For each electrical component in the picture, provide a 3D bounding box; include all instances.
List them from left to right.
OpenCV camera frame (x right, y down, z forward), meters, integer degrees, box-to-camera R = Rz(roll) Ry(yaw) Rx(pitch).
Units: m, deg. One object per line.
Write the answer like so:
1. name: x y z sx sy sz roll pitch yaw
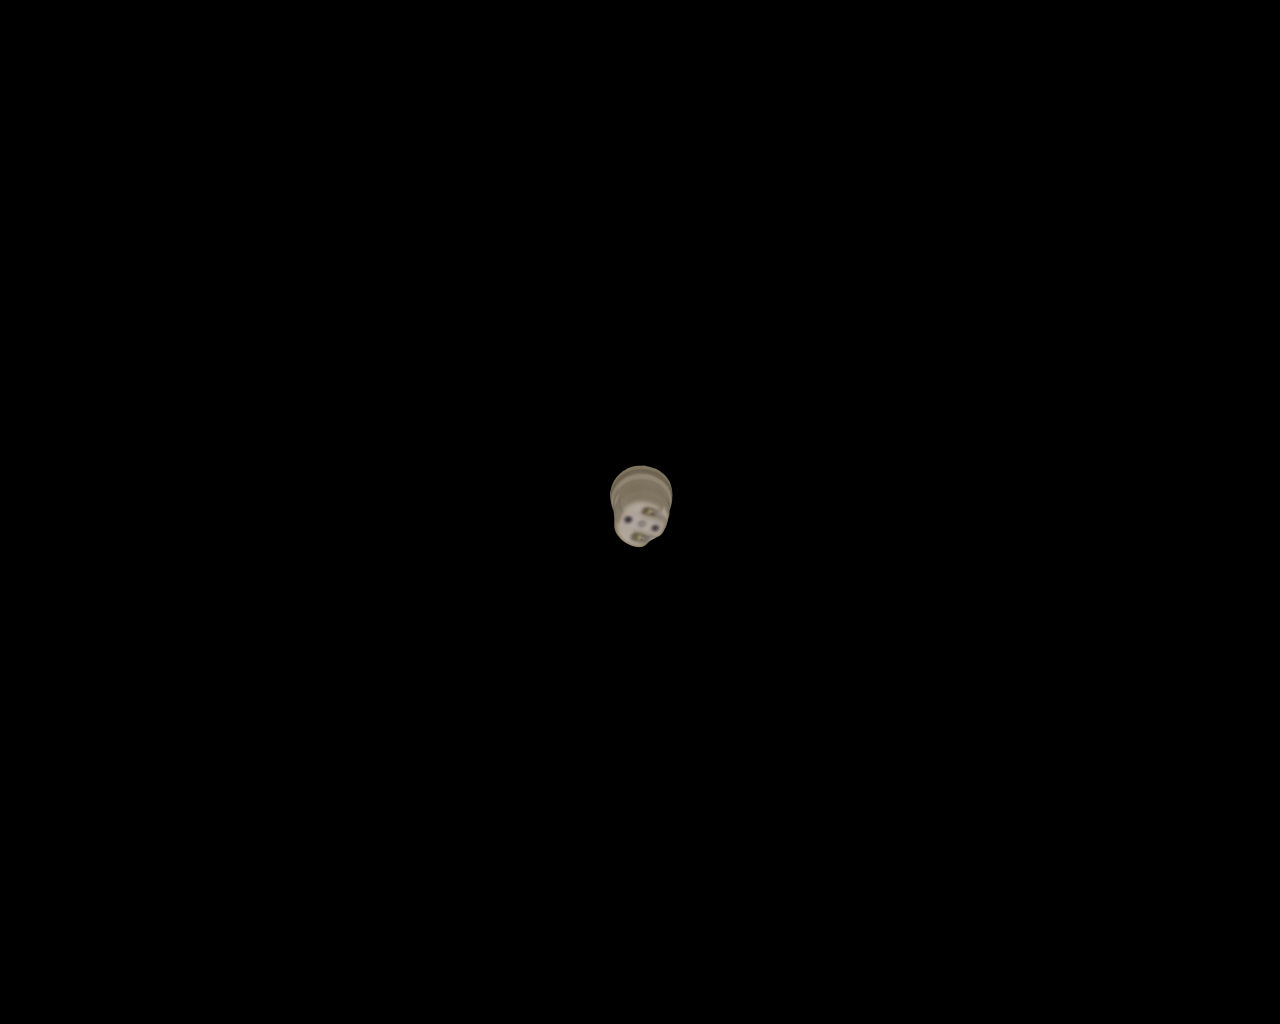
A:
1. electrical component: 0.001 -0.003 0.650 0.040 0.040 0.046 0 25 0
